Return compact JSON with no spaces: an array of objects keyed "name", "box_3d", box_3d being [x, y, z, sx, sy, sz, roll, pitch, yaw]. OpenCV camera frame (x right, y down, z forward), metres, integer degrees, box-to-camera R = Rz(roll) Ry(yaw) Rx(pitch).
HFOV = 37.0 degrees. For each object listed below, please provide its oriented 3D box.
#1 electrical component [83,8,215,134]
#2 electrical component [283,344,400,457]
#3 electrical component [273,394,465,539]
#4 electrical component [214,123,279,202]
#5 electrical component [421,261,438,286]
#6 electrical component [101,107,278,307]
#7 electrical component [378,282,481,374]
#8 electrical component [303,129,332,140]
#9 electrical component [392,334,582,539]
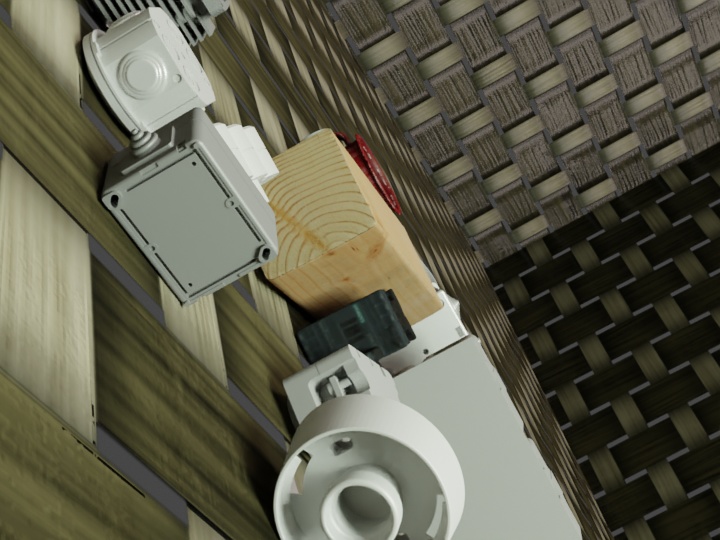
[{"name":"electrical component","box_3d":[-0.130,-0.120,0.667,0.080,0.051,0.080,59,9,-15]},{"name":"electrical component","box_3d":[-0.008,0.090,0.683,0.050,0.056,0.089,65,10,24]},{"name":"electrical component","box_3d":[0.004,0.116,0.556,0.099,0.099,0.064,60,15,-5]},{"name":"electrical component","box_3d":[-0.084,-0.052,0.711,0.073,0.052,0.138,61,9,-2]},{"name":"electrical component","box_3d":[0.037,-0.007,1.225,0.099,0.064,0.099,58,9,-15]},{"name":"electrical component","box_3d":[-0.095,-0.041,0.585,0.096,0.062,0.061,56,10,-28]},{"name":"electrical component","box_3d":[0.056,0.071,0.978,0.099,0.100,0.048,60,-4,-7]},{"name":"electrical component","box_3d":[-0.039,-0.118,1.207,0.077,0.044,0.079,63,9,10]},{"name":"electrical component","box_3d":[0.090,0.158,0.870,0.186,0.105,0.060,62,9,3]}]
